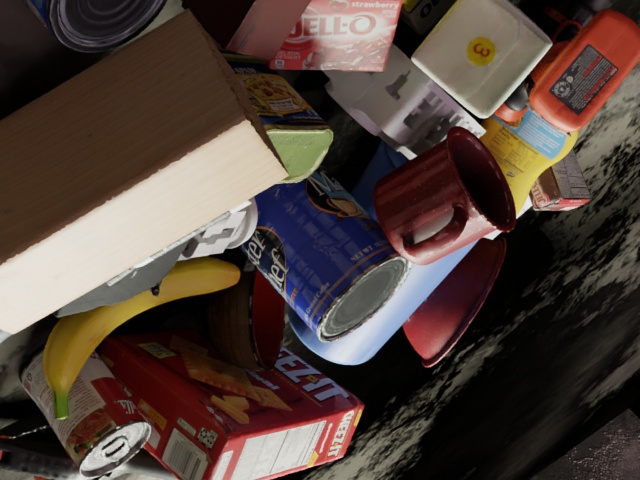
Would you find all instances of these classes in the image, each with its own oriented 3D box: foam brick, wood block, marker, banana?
[{"bbox_3d":[-0.041,-0.164,0.688,0.052,0.051,0.078,1,132,-55],"label":"foam brick"},{"bbox_3d":[-0.136,-0.037,0.655,0.206,0.091,0.090,-30,157,4],"label":"wood block"},{"bbox_3d":[-0.103,-0.003,0.732,0.121,0.020,0.020,-30,157,8],"label":"marker"},{"bbox_3d":[-0.156,0.060,0.877,0.197,0.037,0.069,-38,114,-22],"label":"banana"}]

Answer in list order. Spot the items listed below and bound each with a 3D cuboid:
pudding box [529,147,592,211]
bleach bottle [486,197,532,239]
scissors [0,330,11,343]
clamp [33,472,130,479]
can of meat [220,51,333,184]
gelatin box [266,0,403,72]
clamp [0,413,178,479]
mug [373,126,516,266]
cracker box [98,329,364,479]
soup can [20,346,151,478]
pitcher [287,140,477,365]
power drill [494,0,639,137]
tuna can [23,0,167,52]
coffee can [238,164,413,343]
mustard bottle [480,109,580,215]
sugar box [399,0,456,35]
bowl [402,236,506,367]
[{"bbox_3d":[0.248,-0.088,1.167,0.039,0.113,0.089,-22,168,32],"label":"pudding box"},{"bbox_3d":[0.136,0.006,1.223,0.251,0.068,0.102,-45,152,12],"label":"bleach bottle"},{"bbox_3d":[-0.233,0.052,0.802,0.201,0.016,0.096,-36,155,-14],"label":"scissors"},{"bbox_3d":[-0.210,0.226,1.098,0.171,0.039,0.120,-20,143,-28],"label":"clamp"},{"bbox_3d":[-0.050,-0.086,0.764,0.101,0.084,0.058,-7,139,-52],"label":"can of meat"},{"bbox_3d":[0.008,-0.154,0.755,0.089,0.030,0.073,0,145,-9],"label":"gelatin box"},{"bbox_3d":[-0.203,0.180,0.967,0.209,0.165,0.036,6,105,-32],"label":"clamp"},{"bbox_3d":[0.094,-0.024,0.839,0.082,0.093,0.117,-30,-156,29],"label":"mug"},{"bbox_3d":[-0.084,0.148,0.992,0.213,0.164,0.072,-1,118,-55],"label":"cracker box"},{"bbox_3d":[-0.197,0.138,0.893,0.068,0.102,0.068,-33,154,-18],"label":"soup can"},{"bbox_3d":[0.060,0.015,1.043,0.149,0.145,0.243,12,130,-28],"label":"pitcher"},{"bbox_3d":[0.229,-0.175,0.959,0.184,0.057,0.187,-53,-170,12],"label":"power drill"},{"bbox_3d":[-0.125,-0.150,0.607,0.086,0.034,0.086,-33,154,-19],"label":"tuna can"},{"bbox_3d":[-0.006,0.001,0.897,0.102,0.140,0.103,-36,158,-17],"label":"coffee can"},{"bbox_3d":[0.209,-0.110,1.096,0.192,0.096,0.058,-53,180,22],"label":"mustard bottle"},{"bbox_3d":[0.073,-0.224,0.765,0.093,0.048,0.176,-44,155,4],"label":"sugar box"},{"bbox_3d":[0.131,0.053,1.135,0.162,0.055,0.162,-59,-176,6],"label":"bowl"}]
